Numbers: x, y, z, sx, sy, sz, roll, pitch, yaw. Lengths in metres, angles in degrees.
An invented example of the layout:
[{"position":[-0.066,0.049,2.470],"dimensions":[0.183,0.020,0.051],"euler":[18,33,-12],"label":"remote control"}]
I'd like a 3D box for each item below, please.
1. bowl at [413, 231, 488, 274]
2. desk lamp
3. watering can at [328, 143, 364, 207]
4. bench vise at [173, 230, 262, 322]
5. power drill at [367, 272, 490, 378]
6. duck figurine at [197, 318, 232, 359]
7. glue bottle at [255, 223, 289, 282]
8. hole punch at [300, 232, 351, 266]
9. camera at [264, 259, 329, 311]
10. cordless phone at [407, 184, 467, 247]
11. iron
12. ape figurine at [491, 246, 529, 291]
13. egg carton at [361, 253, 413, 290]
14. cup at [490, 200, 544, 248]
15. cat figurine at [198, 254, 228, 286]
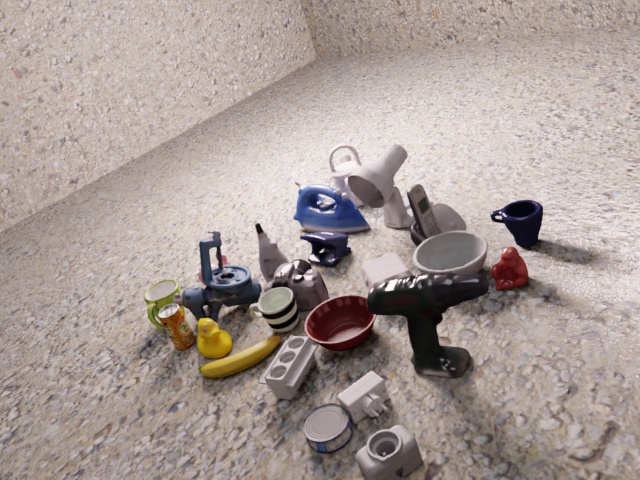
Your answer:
[{"position":[0.298,0.051,1.288],"dimensions":[0.167,0.075,0.167],"euler":[-15,28,8],"label":"bowl"},{"position":[0.189,-0.139,1.550],"dimensions":[0.204,0.214,0.117],"euler":[-36,32,-29],"label":"desk lamp"},{"position":[0.083,-0.207,1.761],"dimensions":[0.101,0.194,0.172],"euler":[-25,28,-11],"label":"watering can"},{"position":[-0.265,0.095,1.405],"dimensions":[0.208,0.220,0.121],"euler":[-33,31,-24],"label":"bench vise"},{"position":[0.204,0.146,1.031],"dimensions":[0.228,0.209,0.076],"euler":[-1,33,31],"label":"power drill"},{"position":[-0.255,0.217,1.324],"dimensions":[0.078,0.086,0.104],"euler":[-35,31,-27],"label":"duck figurine"},{"position":[-0.133,0.030,1.491],"dimensions":[0.078,0.173,0.037],"euler":[-14,28,11],"label":"glue bottle"},{"position":[0.014,0.005,1.531],"dimensions":[0.108,0.091,0.101],"euler":[9,39,42],"label":"hole punch"},{"position":[-0.052,0.097,1.397],"dimensions":[0.142,0.101,0.137],"euler":[-7,30,22],"label":"camera"},{"position":[0.277,-0.067,1.395],"dimensions":[0.093,0.185,0.148],"euler":[10,39,43],"label":"cordless phone"},{"position":[0.028,-0.103,1.664],"dimensions":[0.257,0.142,0.119],"euler":[9,39,42],"label":"iron"},{"position":[0.399,0.055,1.199],"dimensions":[0.076,0.092,0.077],"euler":[-32,30,-22],"label":"ape figurine"},{"position":[0.156,0.089,1.314],"dimensions":[0.107,0.069,0.150],"euler":[-22,28,-4],"label":"egg carton"},{"position":[0.455,-0.031,1.316],"dimensions":[0.117,0.095,0.092],"euler":[-2,32,29],"label":"cup"},{"position":[-0.276,0.090,1.531],"dimensions":[0.067,0.118,0.128],"euler":[-3,32,28],"label":"cat figurine"}]
